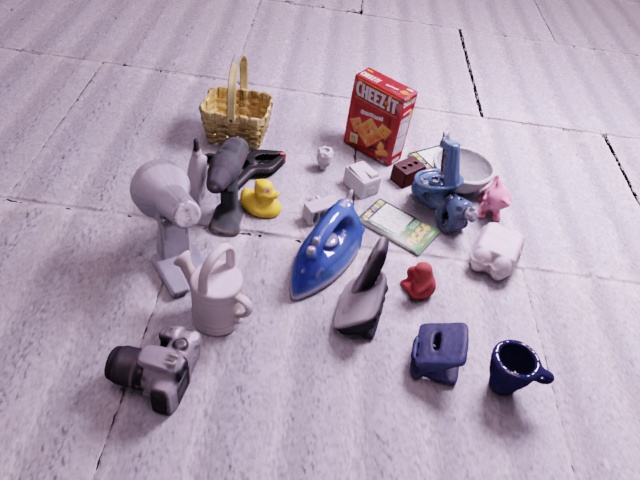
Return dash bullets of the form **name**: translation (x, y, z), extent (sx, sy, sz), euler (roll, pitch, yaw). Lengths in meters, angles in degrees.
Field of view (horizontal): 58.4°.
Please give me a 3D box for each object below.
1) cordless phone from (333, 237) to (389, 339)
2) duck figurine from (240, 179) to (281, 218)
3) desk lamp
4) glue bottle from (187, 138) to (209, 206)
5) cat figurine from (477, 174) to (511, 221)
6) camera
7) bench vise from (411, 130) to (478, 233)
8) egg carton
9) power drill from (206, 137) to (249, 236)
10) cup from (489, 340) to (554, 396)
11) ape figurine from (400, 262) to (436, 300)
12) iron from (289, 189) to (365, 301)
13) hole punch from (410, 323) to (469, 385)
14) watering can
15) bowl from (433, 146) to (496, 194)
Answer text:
- **cordless phone**: translation (0.090, 0.091, 1.127), extent (0.094, 0.185, 0.147), euler (13, 44, 4)
- **duck figurine**: translation (-0.140, -0.109, 1.363), extent (0.104, 0.086, 0.078), euler (21, 45, 12)
- **desk lamp**: translation (-0.294, -0.032, 1.165), extent (0.118, 0.213, 0.202), euler (-21, 52, -28)
- **glue bottle**: translation (-0.284, -0.163, 1.330), extent (0.037, 0.173, 0.078), euler (14, 44, 5)
- **cat figurine**: translation (0.444, -0.112, 1.447), extent (0.067, 0.118, 0.128), euler (13, 44, 4)
- **camera**: translation (-0.292, 0.210, 0.999), extent (0.136, 0.101, 0.143), euler (13, 44, 4)
- **bench vise**: translation (0.320, -0.142, 1.381), extent (0.206, 0.220, 0.122), euler (37, 50, 25)
- **egg carton**: translation (0.413, 0.025, 1.336), extent (0.107, 0.069, 0.150), euler (24, 46, 14)
- **power drill**: translation (-0.206, -0.114, 1.268), extent (0.075, 0.208, 0.229), euler (8, 44, -1)
- **cup**: translation (0.368, 0.254, 1.075), extent (0.117, 0.095, 0.092), euler (23, 45, 13)
- **ape figurine**: translation (0.216, 0.081, 1.227), extent (0.076, 0.092, 0.078), euler (16, 44, 7)
- **iron**: translation (0.011, 0.004, 1.234), extent (0.118, 0.141, 0.259), euler (24, 46, 14)
- **hole punch**: translation (0.228, 0.210, 1.098), extent (0.101, 0.091, 0.109), euler (14, 44, 5)
- **watering can**: translation (-0.201, 0.082, 1.078), extent (0.172, 0.194, 0.101), euler (13, 44, 4)
- **bowl**: translation (0.376, -0.176, 1.531), extent (0.167, 0.075, 0.167), euler (5, 44, -5)
